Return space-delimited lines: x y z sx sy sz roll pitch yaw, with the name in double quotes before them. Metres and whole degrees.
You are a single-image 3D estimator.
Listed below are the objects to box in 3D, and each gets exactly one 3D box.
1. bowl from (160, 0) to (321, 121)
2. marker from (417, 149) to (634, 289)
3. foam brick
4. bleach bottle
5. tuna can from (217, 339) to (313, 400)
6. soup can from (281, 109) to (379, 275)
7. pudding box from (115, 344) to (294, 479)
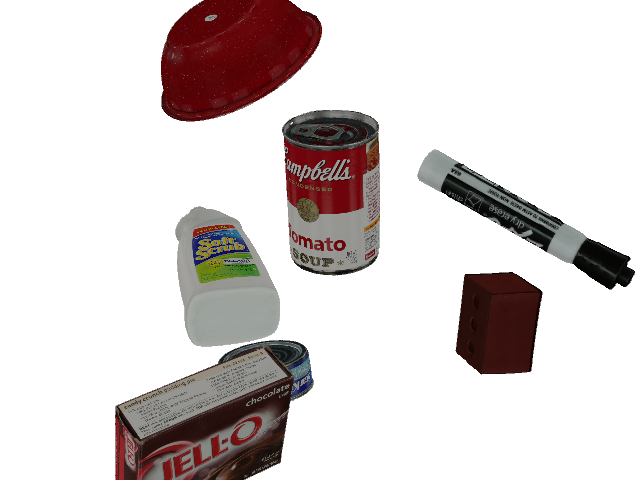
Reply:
"bowl" -0.083 -0.176 0.944 0.162 0.055 0.162 -20 35 15
"marker" 0.104 -0.011 0.546 0.121 0.020 0.020 32 12 20
"foam brick" 0.156 0.072 0.940 0.051 0.078 0.053 -3 19 -20
"bleach bottle" -0.121 0.025 1.188 0.102 0.068 0.251 -6 27 -16
"tuna can" -0.051 0.121 0.977 0.086 0.034 0.086 -8 13 2
"soup can" 0.008 -0.035 0.769 0.068 0.102 0.068 -2 28 1
"pudding box" -0.075 0.125 0.683 0.113 0.090 0.039 -22 51 -31
